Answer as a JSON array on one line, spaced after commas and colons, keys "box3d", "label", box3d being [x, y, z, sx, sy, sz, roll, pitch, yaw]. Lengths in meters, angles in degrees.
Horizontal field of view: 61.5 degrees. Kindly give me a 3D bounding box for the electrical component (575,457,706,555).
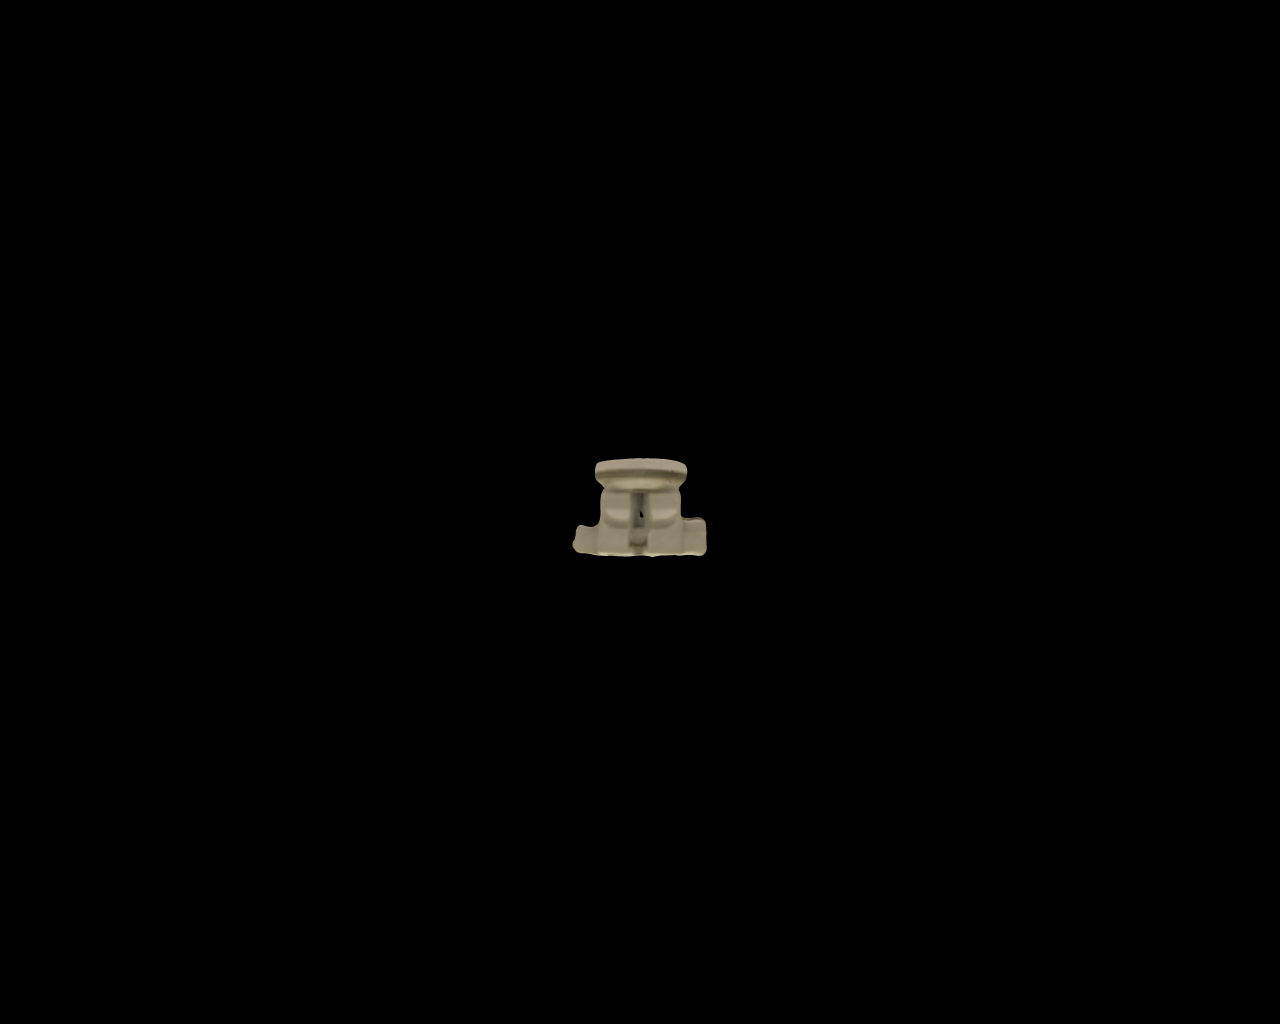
[{"box3d": [0.001, -0.003, 0.650, 0.078, 0.057, 0.058, 0, -4, 2], "label": "electrical component"}]
